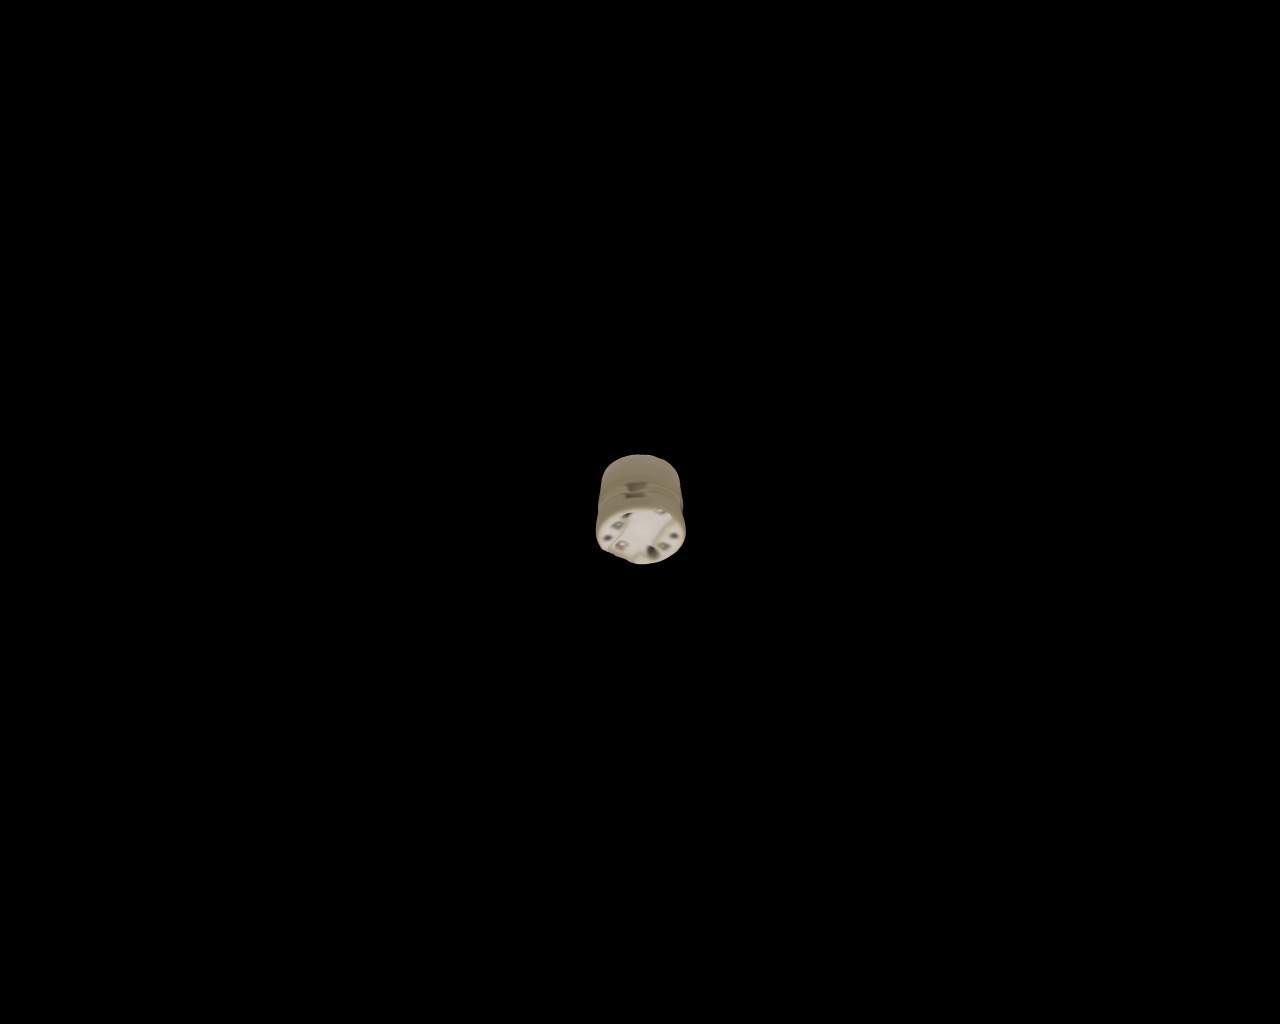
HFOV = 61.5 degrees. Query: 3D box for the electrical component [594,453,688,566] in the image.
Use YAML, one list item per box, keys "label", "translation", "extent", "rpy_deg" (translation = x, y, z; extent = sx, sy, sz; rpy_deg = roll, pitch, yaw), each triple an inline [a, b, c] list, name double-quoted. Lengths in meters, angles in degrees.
- label: "electrical component"
  translation: [0.001, -0.003, 0.650]
  extent: [0.055, 0.047, 0.055]
  rpy_deg: [0, -40, 0]
